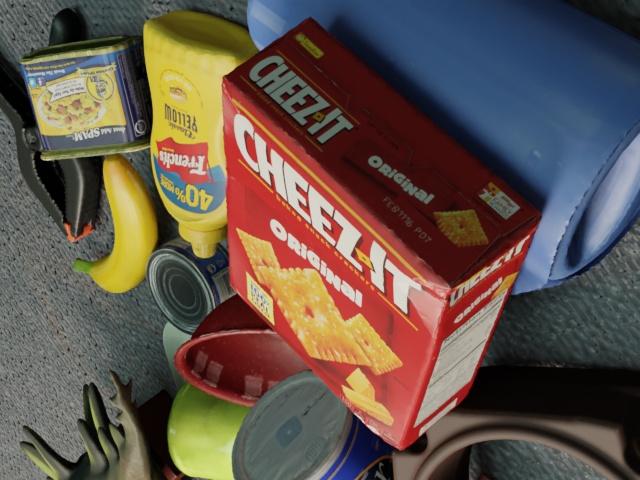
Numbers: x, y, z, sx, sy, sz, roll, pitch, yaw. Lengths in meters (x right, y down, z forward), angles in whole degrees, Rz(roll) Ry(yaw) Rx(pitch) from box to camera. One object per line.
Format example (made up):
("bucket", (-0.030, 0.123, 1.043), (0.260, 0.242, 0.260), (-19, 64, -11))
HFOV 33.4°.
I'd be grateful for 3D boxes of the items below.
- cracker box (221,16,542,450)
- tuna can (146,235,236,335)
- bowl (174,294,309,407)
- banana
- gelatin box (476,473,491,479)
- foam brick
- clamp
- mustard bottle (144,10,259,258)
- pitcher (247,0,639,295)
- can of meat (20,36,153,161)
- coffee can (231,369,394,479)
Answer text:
("cracker box", (0.020, 0.009, 0.598), (0.164, 0.072, 0.214), (43, 156, 21))
("tuna can", (-0.108, 0.038, 0.907), (0.086, 0.033, 0.086), (23, 128, 32))
("bowl", (-0.026, 0.078, 0.805), (0.162, 0.055, 0.162), (5, 151, 2))
("banana", (-0.172, -0.001, 0.924), (0.069, 0.037, 0.198), (25, 144, -7))
("gelatin box", (0.133, 0.229, 0.801), (0.073, 0.030, 0.089), (33, 132, 22))
("foam brick", (-0.154, 0.196, 1.032), (0.078, 0.051, 0.053), (50, 137, 8))
("clamp", (-0.237, -0.101, 0.943), (0.165, 0.036, 0.210), (-8, 108, 43))
("mustard bottle", (-0.088, -0.069, 0.805), (0.096, 0.058, 0.192), (25, 130, 29))
("pitcher", (0.082, -0.101, 0.588), (0.243, 0.149, 0.145), (38, 156, 24))
("can of meat", (-0.182, -0.114, 0.852), (0.102, 0.057, 0.084), (-4, 111, 19))
("coffee can", (0.018, 0.175, 0.776), (0.103, 0.102, 0.140), (-5, 139, 45))
